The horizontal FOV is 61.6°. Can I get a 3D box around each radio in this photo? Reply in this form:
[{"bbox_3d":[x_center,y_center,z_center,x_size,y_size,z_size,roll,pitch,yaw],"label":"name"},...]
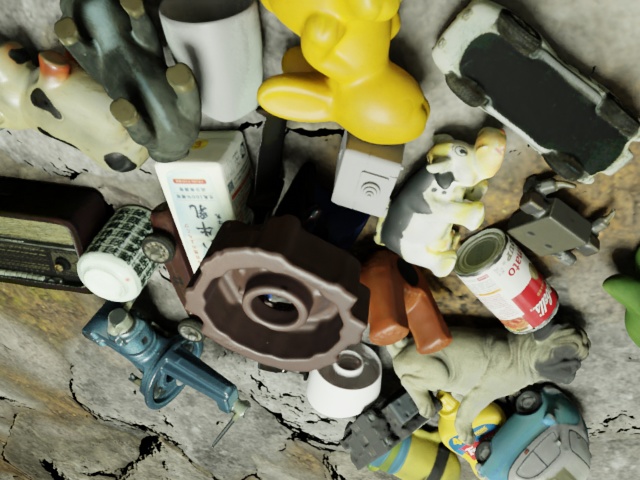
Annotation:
[{"bbox_3d":[-0.389,-0.007,0.696,0.230,0.073,0.131,8,130,9],"label":"radio"}]

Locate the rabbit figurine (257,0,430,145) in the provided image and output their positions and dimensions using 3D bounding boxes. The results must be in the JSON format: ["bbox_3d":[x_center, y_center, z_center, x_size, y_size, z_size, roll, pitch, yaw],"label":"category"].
[{"bbox_3d":[0.024,-0.148,0.438,0.162,0.122,0.173,-14,125,29],"label":"rabbit figurine"}]

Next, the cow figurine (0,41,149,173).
[{"bbox_3d":[-0.264,-0.136,0.554,0.195,0.085,0.127,30,125,-12],"label":"cow figurine"}]

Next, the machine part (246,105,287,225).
[{"bbox_3d":[-0.052,-0.075,0.548,0.039,0.084,0.138,14,121,3],"label":"machine part"}]

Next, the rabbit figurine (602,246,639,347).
[{"bbox_3d":[0.355,0.081,0.528,0.159,0.121,0.170,47,171,4],"label":"rabbit figurine"}]

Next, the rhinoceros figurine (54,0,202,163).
[{"bbox_3d":[-0.165,-0.156,0.466,0.073,0.112,0.190,-36,77,-4],"label":"rhinoceros figurine"}]

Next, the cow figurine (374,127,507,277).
[{"bbox_3d":[0.116,-0.047,0.534,0.098,0.068,0.167,21,130,6],"label":"cow figurine"}]

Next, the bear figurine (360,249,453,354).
[{"bbox_3d":[0.034,0.097,0.634,0.196,0.132,0.120,-37,140,29],"label":"bear figurine"}]

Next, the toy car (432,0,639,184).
[{"bbox_3d":[0.188,-0.122,0.459,0.201,0.056,0.073,32,123,-13],"label":"toy car"}]

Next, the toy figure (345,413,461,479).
[{"bbox_3d":[0.127,0.326,0.820,0.180,0.089,0.082,25,138,-9],"label":"toy figure"}]

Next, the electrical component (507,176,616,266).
[{"bbox_3d":[0.239,-0.019,0.539,0.102,0.045,0.078,30,158,-7],"label":"electrical component"}]

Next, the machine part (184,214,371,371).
[{"bbox_3d":[-0.040,0.056,0.518,0.179,0.056,0.179,8,134,8],"label":"machine part"}]

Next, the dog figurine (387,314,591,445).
[{"bbox_3d":[0.198,0.127,0.646,0.172,0.121,0.190,35,115,-18],"label":"dog figurine"}]

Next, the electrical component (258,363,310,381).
[{"bbox_3d":[-0.064,0.145,0.752,0.119,0.048,0.074,16,130,0],"label":"electrical component"}]

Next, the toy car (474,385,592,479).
[{"bbox_3d":[0.287,0.277,0.696,0.161,0.103,0.109,-44,110,0],"label":"toy car"}]

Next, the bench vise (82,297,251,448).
[{"bbox_3d":[-0.203,0.171,0.750,0.241,0.129,0.223,26,141,16],"label":"bench vise"}]

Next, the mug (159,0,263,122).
[{"bbox_3d":[-0.101,-0.166,0.488,0.110,0.081,0.107,24,142,27],"label":"mug"}]

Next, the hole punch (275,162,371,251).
[{"bbox_3d":[-0.001,-0.002,0.574,0.092,0.116,0.142,25,132,-16],"label":"hole punch"}]

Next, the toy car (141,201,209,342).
[{"bbox_3d":[-0.165,0.040,0.666,0.053,0.089,0.201,2,130,13],"label":"toy car"}]

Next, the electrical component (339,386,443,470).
[{"bbox_3d":[0.099,0.244,0.730,0.058,0.115,0.134,51,142,18],"label":"electrical component"}]
